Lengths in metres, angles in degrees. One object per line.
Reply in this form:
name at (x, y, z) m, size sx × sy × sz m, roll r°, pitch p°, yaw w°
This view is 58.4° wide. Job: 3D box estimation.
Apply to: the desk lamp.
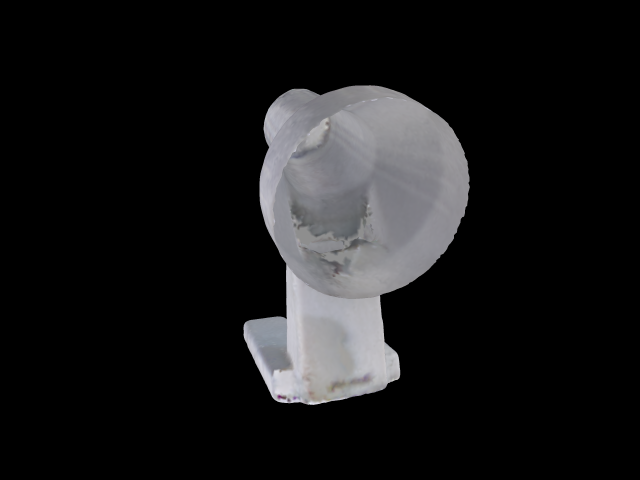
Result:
desk lamp at (0.004, 0.001, 0.400) m, size 0.118 × 0.213 × 0.202 m, roll -4°, pitch 12°, yaw -19°
